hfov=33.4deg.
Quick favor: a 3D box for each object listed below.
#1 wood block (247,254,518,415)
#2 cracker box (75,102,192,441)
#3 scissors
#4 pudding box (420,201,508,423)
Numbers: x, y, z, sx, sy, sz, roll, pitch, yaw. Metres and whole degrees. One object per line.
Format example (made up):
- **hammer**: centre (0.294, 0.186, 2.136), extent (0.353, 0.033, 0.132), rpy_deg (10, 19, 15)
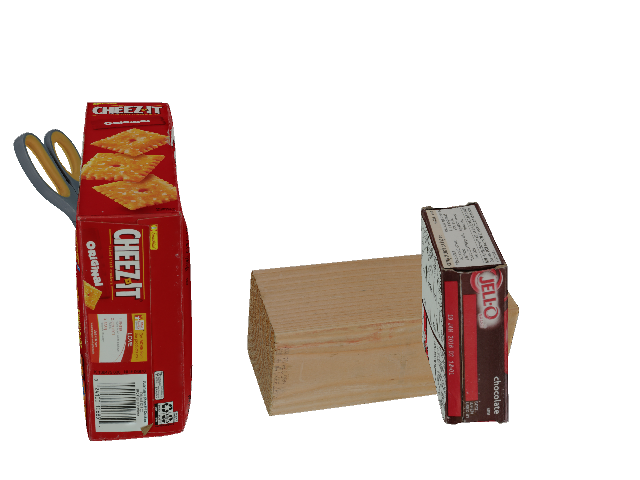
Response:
- **wood block**: centre (0.049, 0.076, 0.904), extent (0.205, 0.090, 0.091), rpy_deg (-5, 35, -15)
- **cracker box**: centre (-0.131, 0.012, 0.753), extent (0.072, 0.164, 0.214), rpy_deg (-2, 26, -9)
- **scissors**: centre (-0.217, -0.023, 1.002), extent (0.016, 0.201, 0.096), rpy_deg (-24, 26, 19)
- **pudding box**: centre (0.079, 0.037, 0.596), extent (0.039, 0.090, 0.113), rpy_deg (-3, 19, -1)
